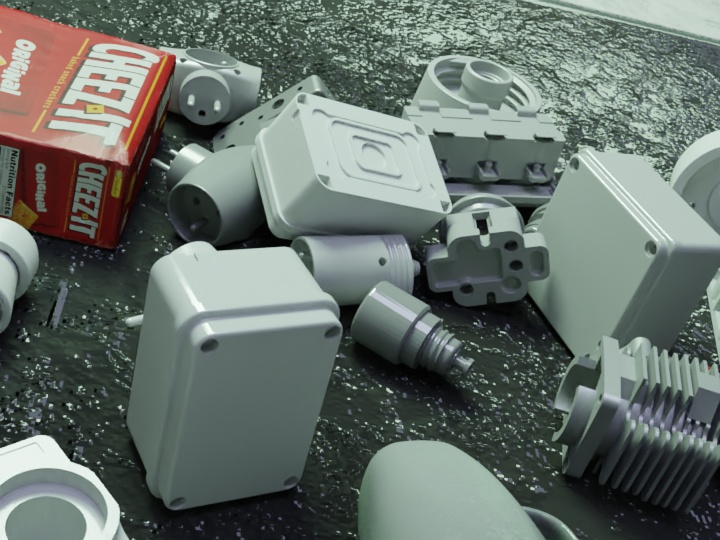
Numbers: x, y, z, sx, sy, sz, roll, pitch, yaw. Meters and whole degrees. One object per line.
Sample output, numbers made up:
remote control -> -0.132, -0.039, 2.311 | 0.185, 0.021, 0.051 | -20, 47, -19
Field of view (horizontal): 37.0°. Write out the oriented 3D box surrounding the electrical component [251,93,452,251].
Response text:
electrical component -> -0.006, -0.058, 0.693 | 0.113, 0.057, 0.078 | 9, 53, -38

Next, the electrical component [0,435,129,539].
electrical component -> -0.117, 0.151, 0.389 | 0.105, 0.060, 0.186 | -17, 48, -40

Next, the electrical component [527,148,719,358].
electrical component -> 0.164, -0.004, 0.691 | 0.056, 0.108, 0.108 | 1, 38, -28

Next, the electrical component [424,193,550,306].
electrical component -> 0.082, -0.015, 0.711 | 0.078, 0.058, 0.057 | -7, 31, 5

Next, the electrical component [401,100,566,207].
electrical component -> 0.087, -0.086, 0.804 | 0.121, 0.063, 0.078 | 0, 38, -19

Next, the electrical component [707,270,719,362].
electrical component -> 0.300, 0.030, 0.745 | 0.089, 0.061, 0.150 | 18, 34, 0

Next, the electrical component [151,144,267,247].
electrical component -> -0.099, -0.057, 0.701 | 0.079, 0.044, 0.077 | 29, 36, 17

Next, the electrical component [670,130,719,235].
electrical component -> 0.290, -0.058, 0.828 | 0.108, 0.108, 0.060 | 20, 28, 3

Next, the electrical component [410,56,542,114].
electrical component -> 0.098, -0.138, 0.890 | 0.108, 0.060, 0.108 | 12, 35, -9

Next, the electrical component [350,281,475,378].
electrical component -> 0.031, 0.038, 0.631 | 0.078, 0.040, 0.040 | 30, 36, 16

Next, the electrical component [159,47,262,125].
electrical component -> -0.114, -0.131, 0.793 | 0.077, 0.044, 0.079 | 10, 24, -11

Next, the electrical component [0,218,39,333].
electrical component -> -0.200, 0.003, 0.572 | 0.045, 0.045, 0.055 | 14, 34, -6

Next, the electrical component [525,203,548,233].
electrical component -> 0.138, -0.028, 0.772 | 0.040, 0.040, 0.078 | 37, 39, 25

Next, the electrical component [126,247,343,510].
electrical component -> -0.061, 0.052, 0.507 | 0.078, 0.113, 0.057 | -5, 37, -29

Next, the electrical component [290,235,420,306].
electrical component -> 0.000, 0.000, 0.668 | 0.081, 0.043, 0.043 | -2, 39, -26

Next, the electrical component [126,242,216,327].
electrical component -> -0.089, 0.027, 0.586 | 0.079, 0.043, 0.077 | -14, 47, -45
